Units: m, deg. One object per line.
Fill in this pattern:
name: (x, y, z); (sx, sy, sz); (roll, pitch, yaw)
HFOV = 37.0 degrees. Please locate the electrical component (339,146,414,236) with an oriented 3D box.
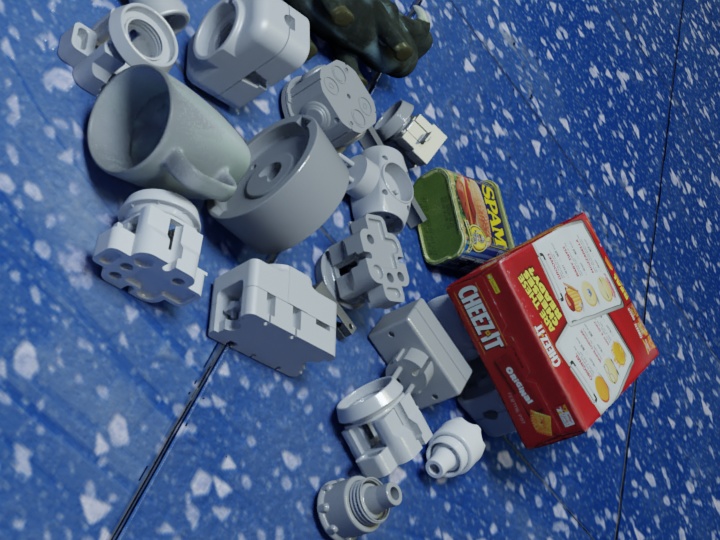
electrical component: (0.007, -0.079, 0.981); (0.079, 0.044, 0.077); (32, 45, -37)

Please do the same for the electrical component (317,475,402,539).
electrical component: (0.002, 0.173, 0.795); (0.048, 0.062, 0.048); (30, 46, -38)

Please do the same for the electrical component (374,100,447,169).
electrical component: (0.047, -0.133, 1.059); (0.055, 0.066, 0.048); (42, 74, -17)

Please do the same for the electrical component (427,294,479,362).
electrical component: (0.087, 0.055, 0.996); (0.045, 0.045, 0.055); (16, 56, -47)

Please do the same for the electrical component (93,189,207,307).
electrical component: (-0.141, -0.018, 0.739); (0.078, 0.058, 0.057); (33, 48, -36)

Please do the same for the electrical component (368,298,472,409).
electrical component: (0.046, 0.082, 0.923); (0.083, 0.047, 0.075); (55, 35, -12)

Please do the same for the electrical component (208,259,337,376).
electrical component: (-0.064, 0.033, 0.810); (0.089, 0.050, 0.055); (31, 46, -38)

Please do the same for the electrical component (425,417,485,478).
electrical component: (0.077, 0.156, 0.920); (0.062, 0.043, 0.043); (-32, 94, -54)

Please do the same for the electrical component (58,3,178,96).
electrical component: (-0.171, -0.159, 0.791); (0.078, 0.057, 0.058); (31, 46, -38)

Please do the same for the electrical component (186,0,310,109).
electrical component: (-0.094, -0.180, 0.870); (0.059, 0.095, 0.053); (28, 48, -40)

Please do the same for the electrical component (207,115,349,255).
electrical component: (-0.058, -0.061, 0.834); (0.060, 0.108, 0.108); (48, 37, -31)

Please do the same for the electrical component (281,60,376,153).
electrical component: (-0.028, -0.146, 0.972); (0.080, 0.051, 0.080); (31, 46, -38)

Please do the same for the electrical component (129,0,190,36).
electrical component: (-0.167, -0.219, 0.850); (0.044, 0.044, 0.065); (-11, 73, -54)

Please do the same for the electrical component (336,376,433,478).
electrical component: (0.017, 0.121, 0.852); (0.057, 0.058, 0.078); (62, 35, -7)

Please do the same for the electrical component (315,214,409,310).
electrical component: (0.000, 0.000, 0.909); (0.058, 0.057, 0.078); (8, 62, -50)

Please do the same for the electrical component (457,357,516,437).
electrical component: (0.137, 0.108, 1.018); (0.059, 0.054, 0.095); (49, 37, -20)
